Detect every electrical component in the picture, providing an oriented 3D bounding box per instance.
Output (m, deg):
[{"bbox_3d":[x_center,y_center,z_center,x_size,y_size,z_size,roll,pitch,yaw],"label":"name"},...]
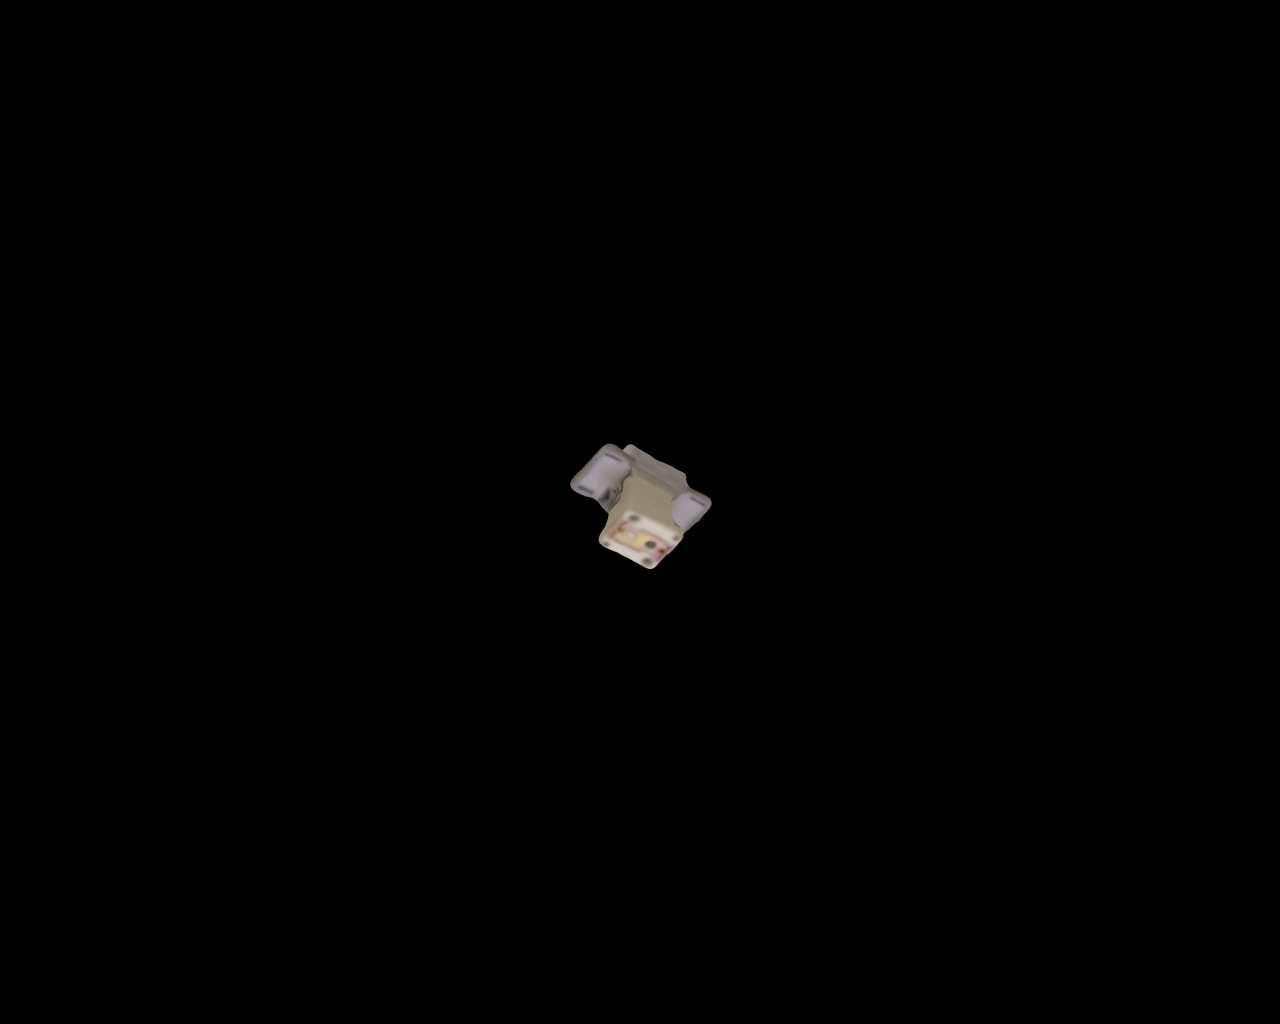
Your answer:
[{"bbox_3d":[0.001,-0.003,0.650,0.081,0.064,0.042,27,-53,-22],"label":"electrical component"}]
